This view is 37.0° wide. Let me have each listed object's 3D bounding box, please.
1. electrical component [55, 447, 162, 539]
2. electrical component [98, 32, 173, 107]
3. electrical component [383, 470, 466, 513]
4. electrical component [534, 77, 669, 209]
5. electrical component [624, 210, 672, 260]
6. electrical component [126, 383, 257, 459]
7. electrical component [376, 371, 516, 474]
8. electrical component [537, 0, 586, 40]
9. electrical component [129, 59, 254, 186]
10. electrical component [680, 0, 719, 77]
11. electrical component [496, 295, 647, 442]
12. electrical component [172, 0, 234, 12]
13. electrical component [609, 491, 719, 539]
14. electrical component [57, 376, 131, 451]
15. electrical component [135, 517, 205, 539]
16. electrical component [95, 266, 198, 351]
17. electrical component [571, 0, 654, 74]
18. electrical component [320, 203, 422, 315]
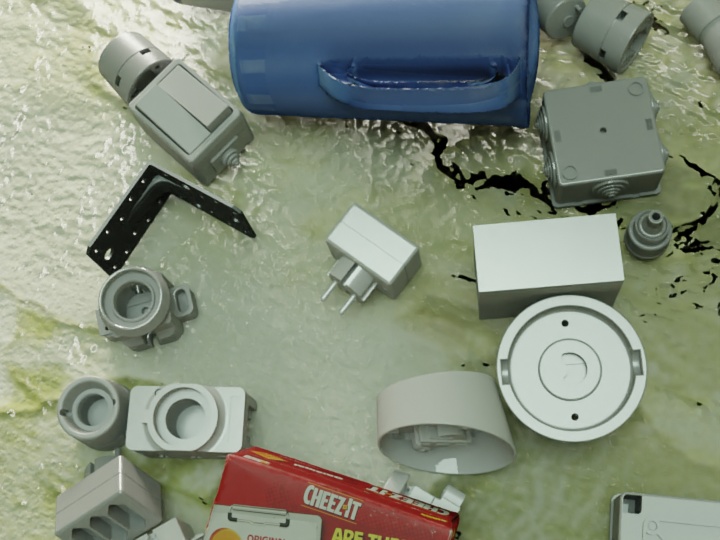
[{"bbox_3d":[-0.193,0.169,0.824,0.066,0.047,0.076,-34,36,12],"label":"electrical component"},{"bbox_3d":[-0.192,-0.172,0.927,0.055,0.055,0.047,-43,70,-7],"label":"electrical component"},{"bbox_3d":[0.038,0.181,0.799,0.055,0.048,0.066,31,79,7],"label":"electrical component"},{"bbox_3d":[0.193,-0.103,0.865,0.100,0.048,0.099,-8,73,4],"label":"electrical component"},{"bbox_3d":[0.225,-0.031,0.833,0.035,0.061,0.035,-2,72,6],"label":"electrical component"},{"bbox_3d":[-0.130,0.118,0.831,0.089,0.055,0.050,0,73,6],"label":"electrical component"},{"bbox_3d":[0.061,0.114,0.791,0.099,0.099,0.064,-9,67,4],"label":"electrical component"},{"bbox_3d":[0.158,-0.229,0.912,0.040,0.040,0.078,-30,52,-3],"label":"electrical component"},{"bbox_3d":[-0.137,-0.121,0.901,0.096,0.061,0.061,41,82,16],"label":"electrical component"},{"bbox_3d":[0.295,-0.197,0.887,0.044,0.044,0.065,-30,67,-3],"label":"electrical component"},{"bbox_3d":[0.156,0.077,0.807,0.108,0.060,0.108,-1,76,6],"label":"electrical component"},{"bbox_3d":[-0.114,-0.267,0.935,0.113,0.078,0.057,11,72,9],"label":"electrical component"},{"bbox_3d":[0.232,0.217,0.760,0.109,0.056,0.108,4,74,8],"label":"electrical component"},{"bbox_3d":[-0.206,0.112,0.846,0.055,0.047,0.055,-2,73,6],"label":"electrical component"},{"bbox_3d":[-0.141,0.224,0.806,0.066,0.048,0.055,-29,65,-3],"label":"electrical component"},{"bbox_3d":[-0.176,0.030,0.862,0.078,0.057,0.058,-16,72,1],"label":"electrical component"},{"bbox_3d":[0.208,-0.198,0.890,0.047,0.055,0.055,33,79,19],"label":"electrical component"},{"bbox_3d":[0.000,0.000,0.856,0.066,0.047,0.076,35,80,15],"label":"electrical component"}]
